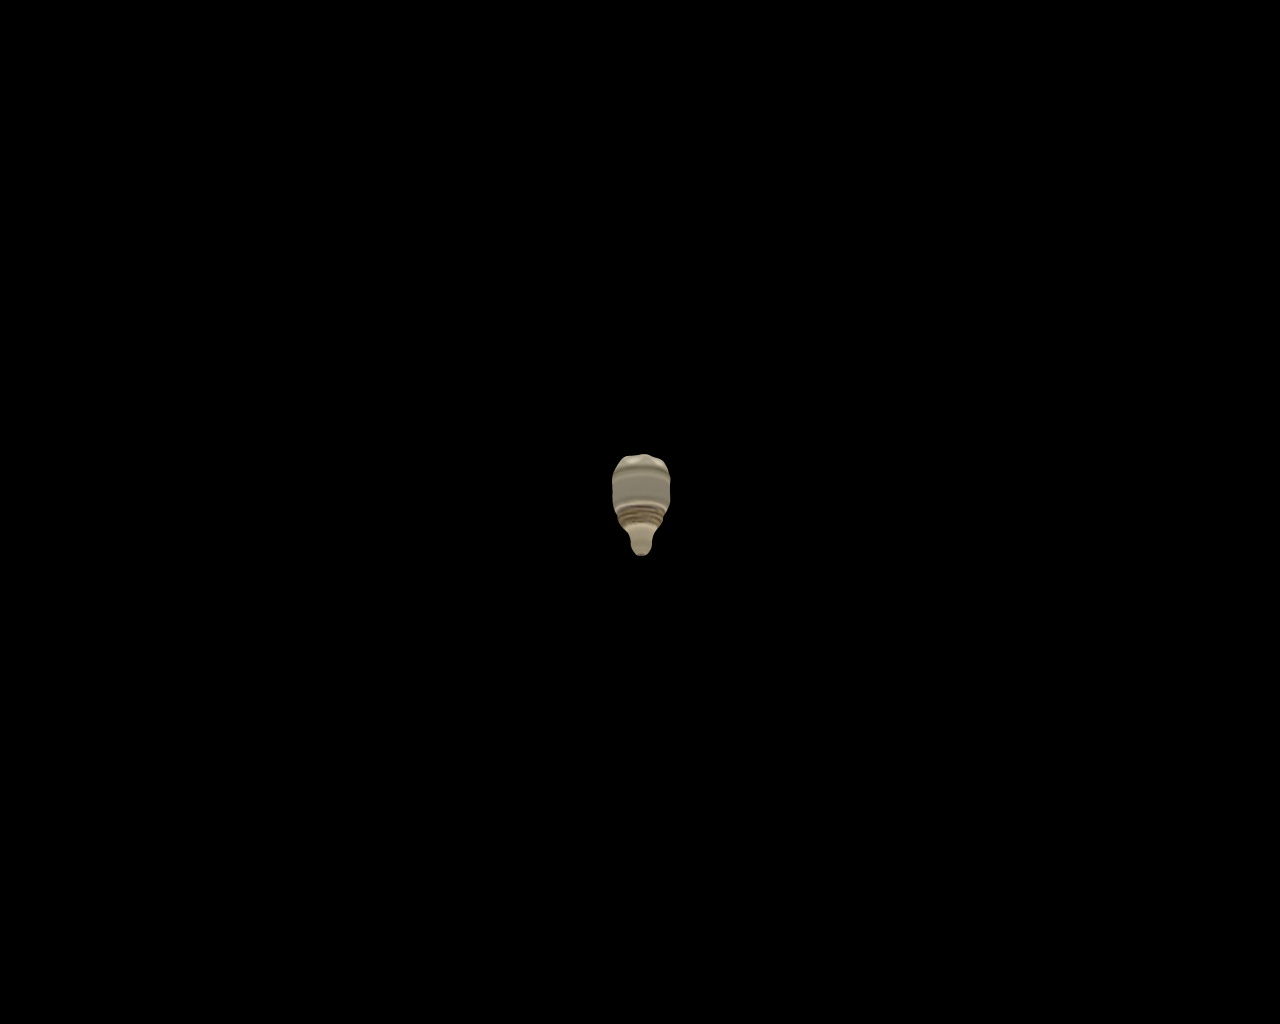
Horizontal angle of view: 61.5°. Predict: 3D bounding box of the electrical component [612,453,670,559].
[{"bbox_3d":[0.001,-0.003,0.650,0.035,0.061,0.035,0,-20,0],"label":"electrical component"}]
